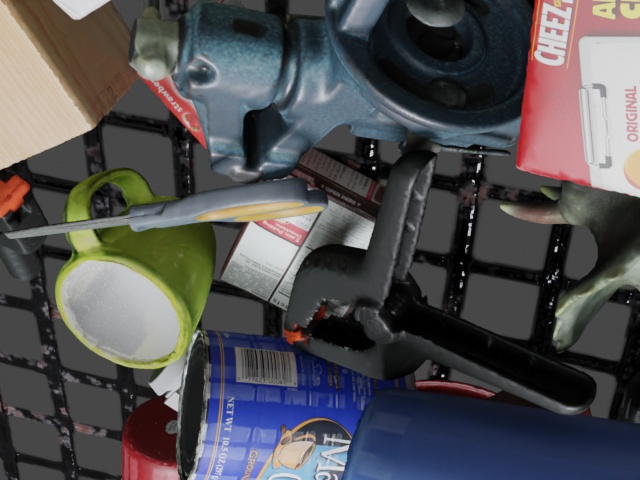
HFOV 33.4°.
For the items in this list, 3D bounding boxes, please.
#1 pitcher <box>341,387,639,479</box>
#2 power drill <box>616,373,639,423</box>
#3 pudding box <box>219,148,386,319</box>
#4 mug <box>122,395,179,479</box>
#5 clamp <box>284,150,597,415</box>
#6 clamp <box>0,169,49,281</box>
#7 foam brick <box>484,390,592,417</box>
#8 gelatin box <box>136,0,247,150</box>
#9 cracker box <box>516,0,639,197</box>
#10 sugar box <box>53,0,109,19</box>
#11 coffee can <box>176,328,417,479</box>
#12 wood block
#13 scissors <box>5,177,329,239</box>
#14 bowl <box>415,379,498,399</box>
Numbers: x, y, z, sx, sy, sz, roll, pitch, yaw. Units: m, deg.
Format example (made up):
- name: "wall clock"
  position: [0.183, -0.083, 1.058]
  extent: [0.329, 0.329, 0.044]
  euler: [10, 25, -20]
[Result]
- name: "pitcher"
  position: [0.140, 0.161, 0.603]
  extent: [0.243, 0.144, 0.149]
  euler: [10, 119, 16]
- name: "power drill"
  position: [0.283, 0.165, 0.702]
  extent: [0.188, 0.057, 0.184]
  euler: [9, 132, 17]
- name: "pudding box"
  position: [-0.005, 0.001, 0.691]
  extent: [0.090, 0.039, 0.114]
  euler: [27, 133, -5]
- name: "mug"
  position: [-0.101, 0.174, 0.833]
  extent: [0.117, 0.093, 0.081]
  euler: [-5, 125, -15]
- name: "clamp"
  position: [0.038, 0.029, 0.605]
  extent: [0.210, 0.036, 0.164]
  euler: [-7, 120, 52]
- name: "clamp"
  position: [-0.230, -0.026, 0.714]
  extent: [0.120, 0.039, 0.172]
  euler: [36, 158, -10]
- name: "foam brick"
  position: [0.150, 0.138, 0.710]
  extent: [0.051, 0.053, 0.078]
  euler: [24, 133, 65]
- name: "gelatin box"
  position: [-0.054, -0.091, 0.643]
  extent: [0.073, 0.030, 0.089]
  euler: [-28, 112, 34]
- name: "cracker box"
  position: [0.199, -0.088, 0.432]
  extent: [0.214, 0.072, 0.164]
  euler: [15, 133, 19]
- name: "sugar box"
  position: [-0.061, -0.177, 0.454]
  extent: [0.176, 0.048, 0.093]
  euler: [-30, 122, 12]
- name: "coffee can"
  position: [-0.018, 0.116, 0.712]
  extent: [0.140, 0.103, 0.103]
  euler: [7, 132, -15]
- name: "wood block"
  position: [-0.201, -0.154, 0.611]
  extent: [0.091, 0.090, 0.206]
  euler: [-18, 117, 29]
- name: "scissors"
  position: [-0.082, -0.014, 0.622]
  extent: [0.202, 0.096, 0.016]
  euler: [-8, 85, 36]
- name: "bowl"
  position: [0.093, 0.179, 0.781]
  extent: [0.162, 0.055, 0.162]
  euler: [10, 129, 12]
